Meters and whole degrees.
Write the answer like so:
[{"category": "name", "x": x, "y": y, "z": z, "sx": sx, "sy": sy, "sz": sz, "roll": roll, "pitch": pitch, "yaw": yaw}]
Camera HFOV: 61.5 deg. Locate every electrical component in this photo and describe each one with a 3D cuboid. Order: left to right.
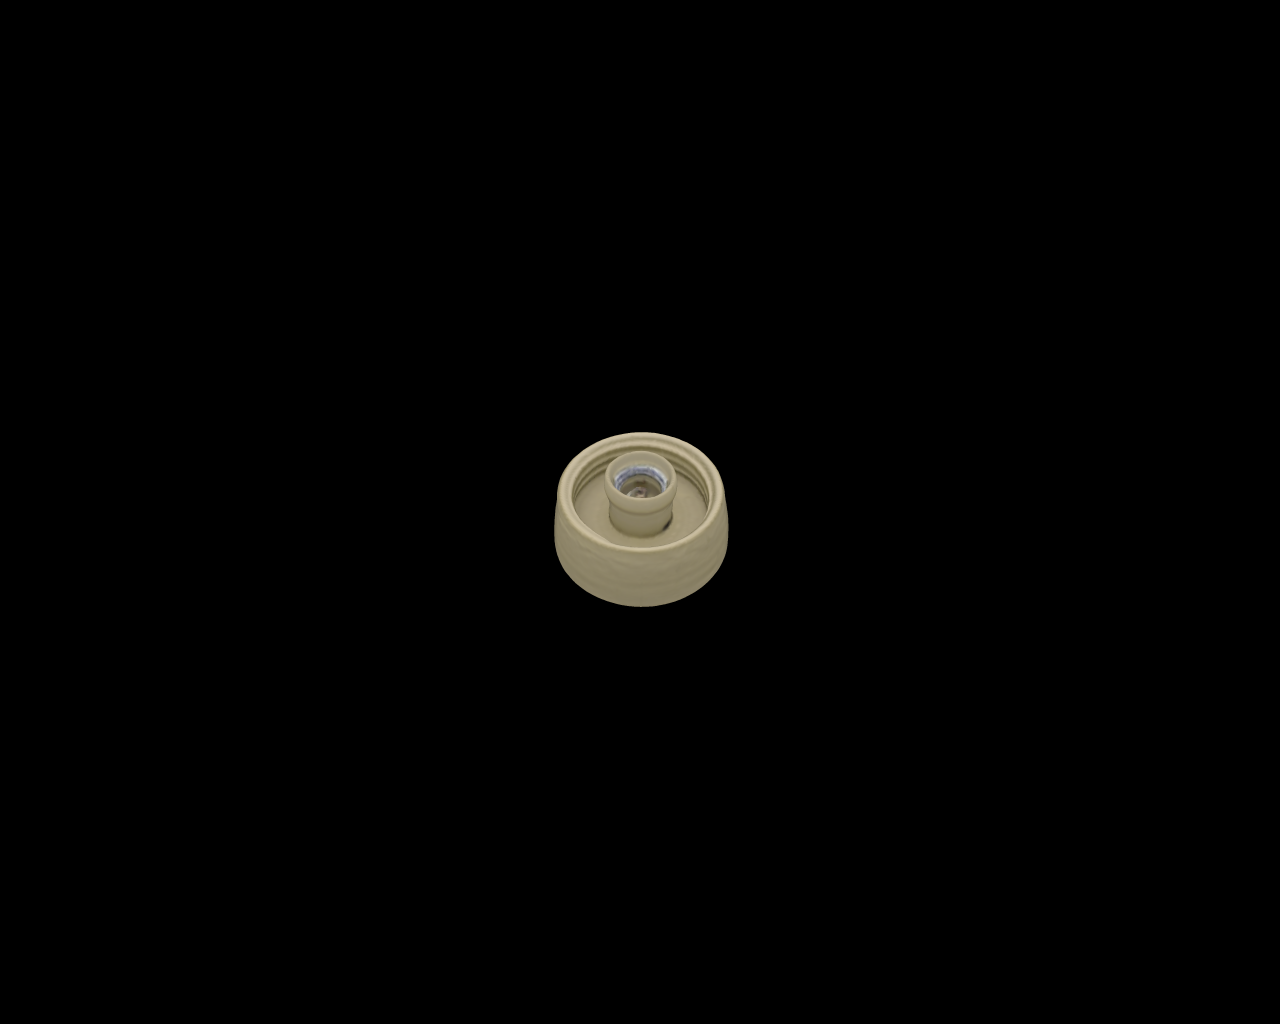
[{"category": "electrical component", "x": 0.001, "y": -0.003, "z": 0.650, "sx": 0.108, "sy": 0.108, "sz": 0.060, "roll": 0, "pitch": -41, "yaw": 0}]
